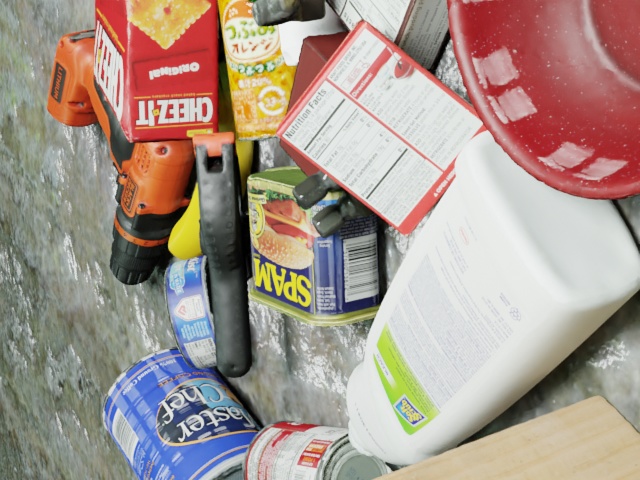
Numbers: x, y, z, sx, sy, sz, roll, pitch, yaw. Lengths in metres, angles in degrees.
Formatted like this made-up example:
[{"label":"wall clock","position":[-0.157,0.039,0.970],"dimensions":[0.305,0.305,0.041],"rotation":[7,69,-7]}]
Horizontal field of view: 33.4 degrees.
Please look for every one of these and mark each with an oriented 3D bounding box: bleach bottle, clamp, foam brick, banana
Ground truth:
[{"label":"bleach bottle","position":[0.067,0.051,0.576],"dimensions":[0.102,0.068,0.251],"rotation":[63,149,22]},{"label":"clamp","position":[-0.065,-0.004,0.743],"dimensions":[0.120,0.039,0.171],"rotation":[-108,15,-61]},{"label":"foam brick","position":[0.016,-0.076,0.618],"dimensions":[0.051,0.052,0.078],"rotation":[52,140,36]},{"label":"banana","position":[-0.082,-0.038,0.812],"dimensions":[0.198,0.037,0.069],"rotation":[113,154,-42]}]

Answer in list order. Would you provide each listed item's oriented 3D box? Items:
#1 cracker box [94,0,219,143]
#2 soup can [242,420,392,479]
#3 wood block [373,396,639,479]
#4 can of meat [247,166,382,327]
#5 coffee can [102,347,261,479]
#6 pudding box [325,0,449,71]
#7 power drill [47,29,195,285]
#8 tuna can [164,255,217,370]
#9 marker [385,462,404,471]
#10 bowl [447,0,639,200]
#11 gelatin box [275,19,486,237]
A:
[{"label":"cracker box","position":[-0.121,-0.194,0.743],"dimensions":[0.164,0.072,0.214],"rotation":[-128,37,-60]},{"label":"soup can","position":[0.000,0.158,0.717],"dimensions":[0.102,0.068,0.068],"rotation":[-9,93,59]},{"label":"wood block","position":[0.067,0.155,0.475],"dimensions":[0.090,0.205,0.091],"rotation":[51,140,36]},{"label":"can of meat","position":[-0.004,0.001,0.678],"dimensions":[0.102,0.057,0.084],"rotation":[18,114,55]},{"label":"coffee can","position":[-0.098,0.166,0.845],"dimensions":[0.140,0.102,0.103],"rotation":[44,136,43]},{"label":"pudding box","position":[0.042,-0.157,0.561],"dimensions":[0.090,0.039,0.114],"rotation":[56,145,30]},{"label":"power drill","position":[-0.175,-0.076,0.927],"dimensions":[0.188,0.057,0.185],"rotation":[56,139,27]},{"label":"tuna can","position":[-0.089,0.055,0.815],"dimensions":[0.086,0.034,0.086],"rotation":[-14,-90,-84]},{"label":"marker","position":[0.078,0.163,0.639],"dimensions":[0.121,0.020,0.020],"rotation":[41,134,43]},{"label":"bowl","position":[0.123,-0.100,0.433],"dimensions":[0.162,0.055,0.162],"rotation":[28,125,51]},{"label":"gelatin box","position":[0.033,-0.057,0.547],"dimensions":[0.089,0.030,0.073],"rotation":[38,101,-4]}]
